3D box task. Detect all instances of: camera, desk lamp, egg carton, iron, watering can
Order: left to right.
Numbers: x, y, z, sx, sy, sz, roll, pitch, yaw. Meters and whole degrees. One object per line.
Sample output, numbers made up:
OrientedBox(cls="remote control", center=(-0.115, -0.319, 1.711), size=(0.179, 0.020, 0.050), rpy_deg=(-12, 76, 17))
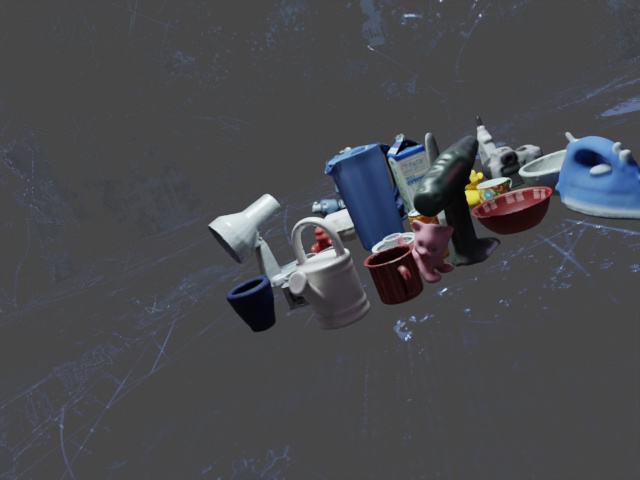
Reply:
OrientedBox(cls="desk lamp", center=(-0.142, 0.010, 1.398), size=(0.203, 0.214, 0.117), rpy_deg=(-26, 14, -20))
OrientedBox(cls="watering can", center=(0.009, 0.054, 1.004), size=(0.100, 0.194, 0.173), rpy_deg=(-19, 13, 13))
OrientedBox(cls="egg carton", center=(0.060, -0.038, 1.597), size=(0.107, 0.069, 0.150), rpy_deg=(-18, 13, 14))
OrientedBox(cls="camera", center=(0.486, -0.197, 1.484), size=(0.143, 0.101, 0.136), rpy_deg=(-22, 13, -3))
OrientedBox(cls="iron", center=(0.519, -0.125, 1.033), size=(0.118, 0.141, 0.258), rpy_deg=(-22, 13, 0))

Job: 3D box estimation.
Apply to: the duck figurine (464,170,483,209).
OrientedBox(cls="duck figurine", center=(0.373, -0.129, 1.422), size=(0.105, 0.086, 0.077), rpy_deg=(-27, 14, -25))

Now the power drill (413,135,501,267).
OrientedBox(cls="power drill", center=(0.262, -0.068, 1.066), size=(0.075, 0.208, 0.230), rpy_deg=(-9, 17, 43))

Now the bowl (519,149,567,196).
OrientedBox(cls="bowl", center=(0.525, -0.141, 1.246), size=(0.167, 0.075, 0.167), rpy_deg=(-20, 13, 5))

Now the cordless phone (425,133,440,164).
OrientedBox(cls="cordless phone", center=(0.313, -0.197, 1.576), size=(0.094, 0.185, 0.148), rpy_deg=(-17, 13, 18))

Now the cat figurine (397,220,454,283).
OrientedBox(cls="cat figurine", center=(0.191, 0.013, 1.051), size=(0.067, 0.118, 0.127), rpy_deg=(-30, 15, -33))

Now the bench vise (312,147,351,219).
OrientedBox(cls="bench vise", center=(0.072, -0.151, 1.705), size=(0.208, 0.220, 0.121), rpy_deg=(-28, 14, -27))

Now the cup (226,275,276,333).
OrientedBox(cls="cup", center=(-0.122, 0.128, 1.142), size=(0.091, 0.095, 0.118), rpy_deg=(-16, 14, 24))

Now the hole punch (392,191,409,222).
OrientedBox(cls="hole punch", center=(0.174, -0.087, 1.563), size=(0.109, 0.091, 0.101), rpy_deg=(-24, 13, -12))

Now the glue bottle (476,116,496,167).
OrientedBox(cls="glue bottle", center=(0.477, -0.271, 1.641), size=(0.037, 0.173, 0.078), rpy_deg=(-22, 13, -2))

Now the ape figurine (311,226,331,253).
OrientedBox(cls="ape figurine", center=(0.013, 0.005, 1.440), size=(0.077, 0.092, 0.076), rpy_deg=(-8, 19, 47))
